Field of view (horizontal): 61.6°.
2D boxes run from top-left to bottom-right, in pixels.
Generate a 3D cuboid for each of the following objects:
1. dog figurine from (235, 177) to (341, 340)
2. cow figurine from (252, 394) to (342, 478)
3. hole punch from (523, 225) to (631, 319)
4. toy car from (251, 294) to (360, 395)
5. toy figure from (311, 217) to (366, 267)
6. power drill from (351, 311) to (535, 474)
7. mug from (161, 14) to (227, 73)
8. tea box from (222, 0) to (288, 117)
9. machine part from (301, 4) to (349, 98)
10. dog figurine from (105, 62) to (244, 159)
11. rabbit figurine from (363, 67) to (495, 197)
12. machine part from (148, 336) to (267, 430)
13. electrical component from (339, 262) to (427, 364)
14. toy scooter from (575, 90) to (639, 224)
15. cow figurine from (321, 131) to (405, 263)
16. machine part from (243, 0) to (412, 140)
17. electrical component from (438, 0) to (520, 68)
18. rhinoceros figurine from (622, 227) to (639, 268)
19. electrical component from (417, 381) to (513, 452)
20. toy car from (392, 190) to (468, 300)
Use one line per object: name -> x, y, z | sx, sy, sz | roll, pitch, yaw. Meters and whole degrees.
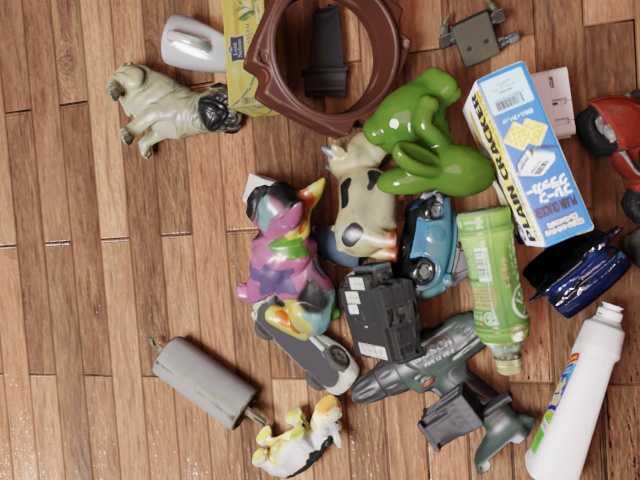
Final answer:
dog figurine -> -0.030, 0.019, 0.757 | 0.192, 0.108, 0.219 | 35, 133, 8
cow figurine -> -0.017, 0.315, 0.847 | 0.167, 0.068, 0.098 | -36, 113, 17
hole punch -> 0.347, 0.049, 0.712 | 0.142, 0.116, 0.092 | -42, 90, 14
toy car -> -0.027, 0.160, 0.847 | 0.202, 0.056, 0.073 | 42, 122, 11
toy figure -> -0.003, -0.001, 0.834 | 0.155, 0.057, 0.064 | 20, 93, 19
power drill -> 0.188, 0.231, 0.789 | 0.232, 0.086, 0.207 | -43, 74, 11
mug -> -0.187, -0.306, 0.846 | 0.107, 0.109, 0.080 | 16, 95, 1
tea box -> -0.096, -0.281, 0.822 | 0.068, 0.098, 0.169 | -3, 91, 15
machine part -> 0.009, -0.288, 0.823 | 0.084, 0.039, 0.138 | 5, 96, 21
dog figurine -> -0.229, -0.235, 0.873 | 0.191, 0.121, 0.172 | -19, 91, 2
rabbit figurine -> 0.148, -0.123, 0.703 | 0.159, 0.121, 0.170 | -26, 62, -27
machine part -> -0.190, 0.235, 0.891 | 0.243, 0.079, 0.079 | 31, 101, 12
electrical component -> 0.084, 0.098, 0.746 | 0.058, 0.115, 0.134 | -14, 94, -28
toy scooter -> 0.430, -0.123, 0.695 | 0.135, 0.075, 0.184 | -31, 88, 15
cow figurine -> 0.060, -0.069, 0.783 | 0.127, 0.085, 0.195 | 4, 70, 9
machine part -> 0.011, -0.258, 0.746 | 0.201, 0.087, 0.201 | 23, 90, -20
electrical component -> 0.220, -0.293, 0.762 | 0.102, 0.045, 0.078 | -27, 114, 18
rhinoceros figurine -> 0.473, 0.062, 0.694 | 0.112, 0.073, 0.190 | -32, 84, 14
electrical component -> 0.191, 0.222, 0.709 | 0.119, 0.075, 0.048 | -40, 80, 17
toy car -> 0.168, 0.014, 0.772 | 0.103, 0.109, 0.161 | 14, 86, -9
